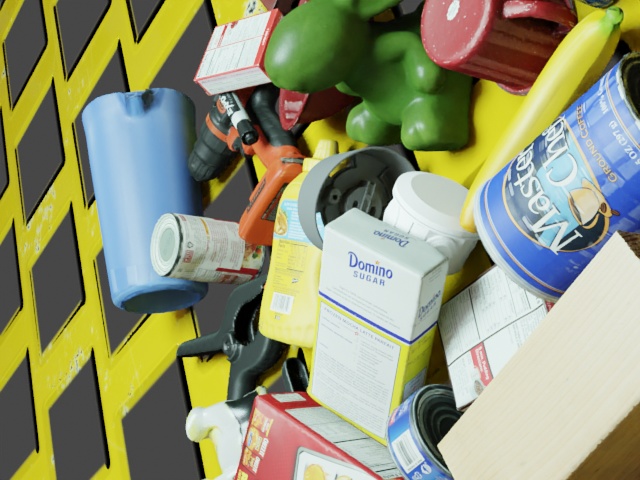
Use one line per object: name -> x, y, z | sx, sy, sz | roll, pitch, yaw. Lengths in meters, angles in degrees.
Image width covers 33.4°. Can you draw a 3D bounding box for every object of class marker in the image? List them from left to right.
marker -> -0.086, -0.134, 1.078 | 0.020, 0.020, 0.121 | -60, 37, 29

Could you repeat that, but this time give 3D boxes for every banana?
banana -> 0.160, -0.091, 0.769 | 0.037, 0.069, 0.198 | 39, 123, 16

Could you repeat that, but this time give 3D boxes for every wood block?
wood block -> 0.178, 0.102, 0.678 | 0.206, 0.090, 0.091 | -58, 41, 32

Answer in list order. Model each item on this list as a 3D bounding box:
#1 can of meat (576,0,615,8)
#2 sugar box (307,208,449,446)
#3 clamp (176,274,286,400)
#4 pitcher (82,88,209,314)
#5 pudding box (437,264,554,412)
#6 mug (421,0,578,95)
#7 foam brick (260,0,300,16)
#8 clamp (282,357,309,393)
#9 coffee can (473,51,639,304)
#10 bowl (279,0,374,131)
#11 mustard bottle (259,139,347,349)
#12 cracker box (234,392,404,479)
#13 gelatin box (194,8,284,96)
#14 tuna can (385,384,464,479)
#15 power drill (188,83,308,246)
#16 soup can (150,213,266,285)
can of meat -> 0.167, -0.215, 0.764 | 0.058, 0.083, 0.102 | -59, 40, 30
sugar box -> 0.043, 0.071, 0.842 | 0.093, 0.048, 0.176 | 29, 129, 28
clamp -> -0.087, 0.107, 1.107 | 0.165, 0.036, 0.210 | 52, 127, 41
pitcher -> -0.195, -0.040, 1.234 | 0.145, 0.149, 0.243 | -23, 67, 35
pudding box -> 0.139, 0.068, 0.787 | 0.114, 0.039, 0.090 | -41, 47, 41
mug -> 0.137, -0.162, 0.797 | 0.117, 0.081, 0.093 | 10, 92, 56
foam brick -> -0.023, -0.268, 1.080 | 0.078, 0.052, 0.051 | -63, 38, 27
clamp -> 0.008, 0.186, 0.955 | 0.120, 0.039, 0.171 | -19, 72, 57
coffee can -> 0.182, -0.037, 0.688 | 0.141, 0.102, 0.103 | -46, 48, 41
bowl -> 0.010, -0.175, 0.986 | 0.162, 0.055, 0.162 | -169, 90, -77
mustard bottle -> -0.006, 0.001, 0.994 | 0.096, 0.058, 0.191 | 10, 91, 55
cracker box -> 0.017, 0.242, 0.867 | 0.214, 0.071, 0.164 | 27, 107, 41
gelatin box -> -0.077, -0.187, 1.072 | 0.089, 0.030, 0.073 | -7, 55, 37
tuna can -> 0.093, 0.151, 0.795 | 0.034, 0.086, 0.086 | -48, 46, 36
power drill -> -0.073, -0.085, 1.109 | 0.185, 0.057, 0.188 | -55, 42, 34
soup can -> -0.117, 0.010, 1.115 | 0.069, 0.102, 0.068 | -16, 71, 54
